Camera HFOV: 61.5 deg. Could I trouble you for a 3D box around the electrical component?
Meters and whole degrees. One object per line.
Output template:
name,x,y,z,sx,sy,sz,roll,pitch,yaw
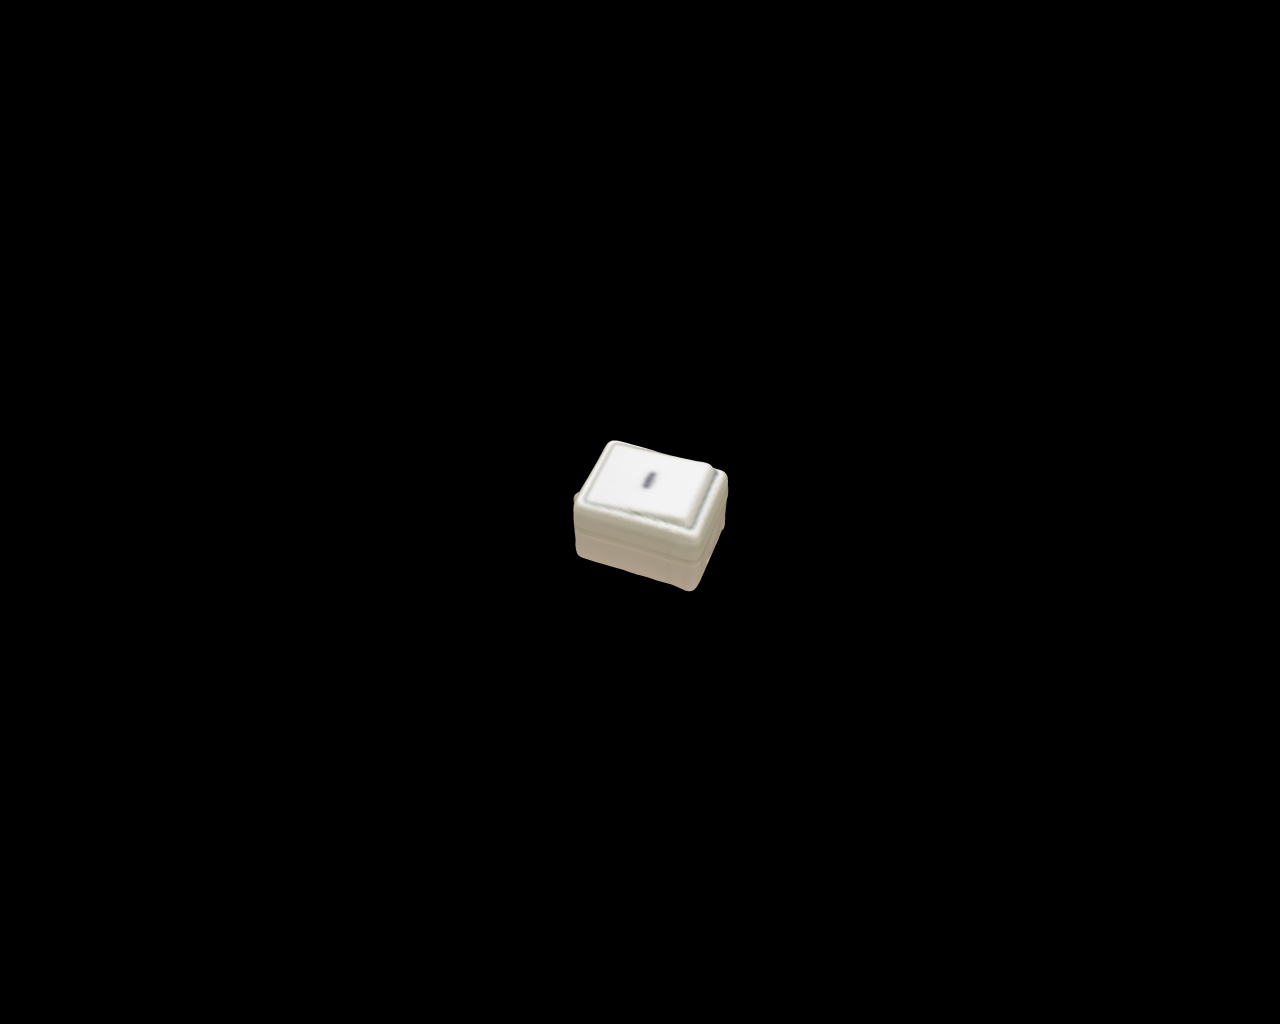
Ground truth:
electrical component,0.001,-0.003,0.650,0.096,0.062,0.061,17,-39,14
